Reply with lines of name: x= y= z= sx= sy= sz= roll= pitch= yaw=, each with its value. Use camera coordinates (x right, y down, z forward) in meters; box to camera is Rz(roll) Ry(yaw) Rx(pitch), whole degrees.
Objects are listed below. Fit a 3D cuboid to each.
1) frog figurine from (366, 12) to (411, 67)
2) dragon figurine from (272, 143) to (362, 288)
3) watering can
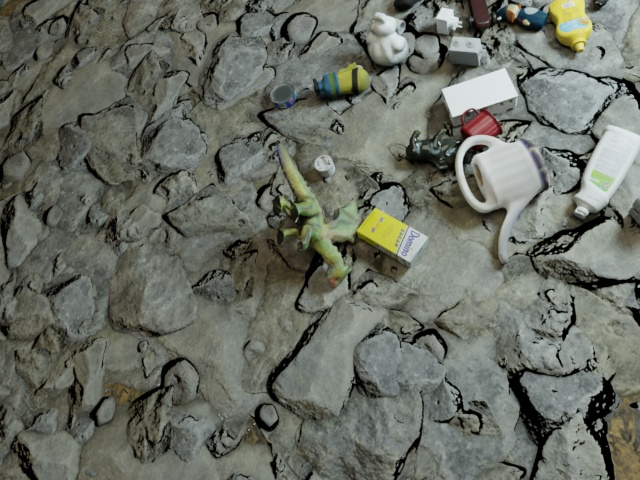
frog figurine: x=0.210 y=-0.632 z=1.630 sx=0.139 sy=0.123 sz=0.157 roll=33 pitch=-8 yaw=27
dragon figurine: x=0.004 y=-0.072 z=1.436 sx=0.243 sy=0.415 sz=0.121 roll=2 pitch=-14 yaw=-31
watering can: x=0.495 y=-0.128 z=1.350 sx=0.224 sy=0.351 sz=0.103 roll=-20 pitch=-14 yaw=5
